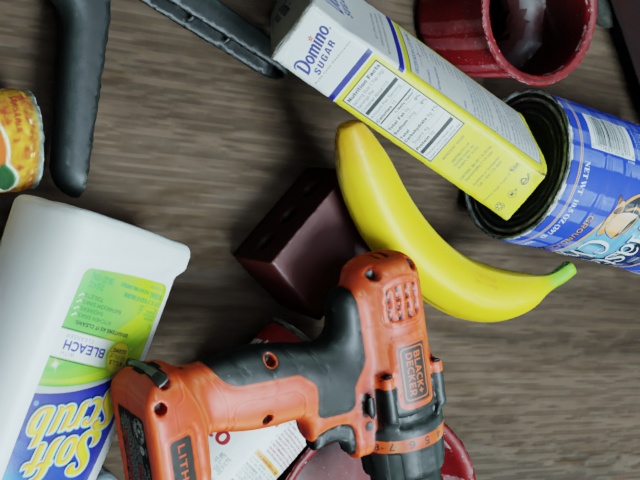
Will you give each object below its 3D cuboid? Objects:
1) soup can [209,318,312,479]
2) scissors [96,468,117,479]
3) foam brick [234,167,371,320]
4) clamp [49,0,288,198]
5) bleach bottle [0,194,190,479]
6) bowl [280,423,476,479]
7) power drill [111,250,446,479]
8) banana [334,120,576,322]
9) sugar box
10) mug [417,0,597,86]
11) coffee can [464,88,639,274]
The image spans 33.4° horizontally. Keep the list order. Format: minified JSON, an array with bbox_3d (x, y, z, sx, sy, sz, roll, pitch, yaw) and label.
[{"bbox_3d":[-0.038,0.106,0.645,0.102,0.069,0.068,-46,116,-16],"label":"soup can"},{"bbox_3d":[-0.135,0.165,0.627,0.201,0.016,0.096,41,76,-27],"label":"scissors"},{"bbox_3d":[-0.004,0.001,0.660,0.078,0.053,0.051,-51,117,-16],"label":"foam brick"},{"bbox_3d":[-0.121,-0.138,0.579,0.164,0.036,0.210,-42,114,-28],"label":"clamp"},{"bbox_3d":[-0.151,0.108,0.563,0.102,0.068,0.251,23,82,-56],"label":"bleach bottle"},{"bbox_3d":[0.025,0.181,0.698,0.161,0.055,0.162,-4,99,-29],"label":"bowl"},{"bbox_3d":[-0.013,0.112,0.588,0.187,0.057,0.184,-15,103,-31],"label":"power drill"},{"bbox_3d":[0.072,0.002,0.652,0.197,0.037,0.069,31,81,-29],"label":"banana"},{"bbox_3d":[0.051,-0.090,0.639,0.176,0.093,0.048,30,114,-17],"label":"sugar box"},{"bbox_3d":[0.117,-0.159,0.691,0.093,0.082,0.117,-5,99,-29],"label":"mug"},{"bbox_3d":[0.185,-0.037,0.734,0.140,0.103,0.103,12,90,-30],"label":"coffee can"}]
